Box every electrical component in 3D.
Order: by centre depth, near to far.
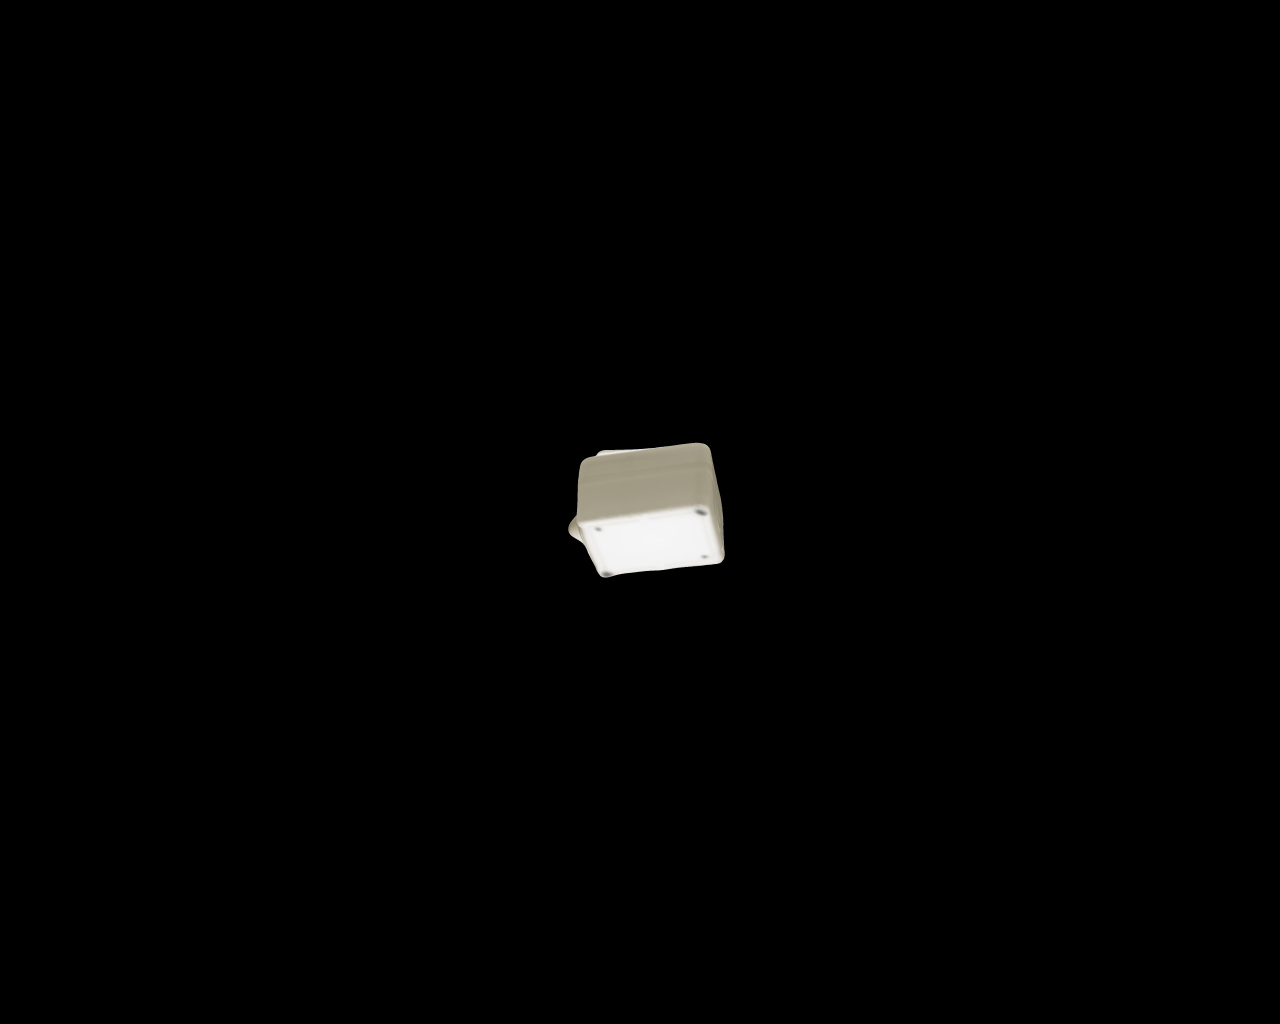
[{"bbox_3d":[0.001,-0.003,0.650,0.096,0.061,0.061,-7,-39,9],"label":"electrical component"}]
